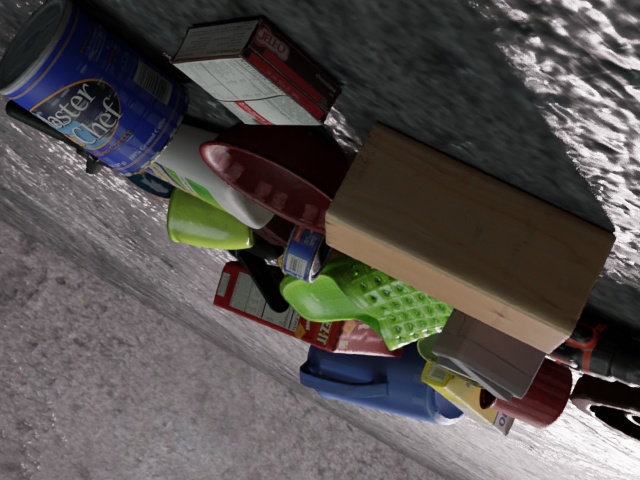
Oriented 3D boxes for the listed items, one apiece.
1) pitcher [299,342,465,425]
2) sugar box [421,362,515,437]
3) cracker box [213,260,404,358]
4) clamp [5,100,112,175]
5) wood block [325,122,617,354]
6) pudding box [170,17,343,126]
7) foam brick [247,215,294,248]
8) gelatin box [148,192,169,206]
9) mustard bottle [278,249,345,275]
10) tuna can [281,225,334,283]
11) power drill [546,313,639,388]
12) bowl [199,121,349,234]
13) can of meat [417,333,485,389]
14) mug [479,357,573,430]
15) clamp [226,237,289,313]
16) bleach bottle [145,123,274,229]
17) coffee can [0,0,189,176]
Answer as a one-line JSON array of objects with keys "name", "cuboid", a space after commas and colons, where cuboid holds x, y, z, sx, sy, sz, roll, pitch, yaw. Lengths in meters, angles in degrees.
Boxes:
[{"name": "pitcher", "cuboid": [0.097, 0.194, 1.549, 0.243, 0.149, 0.145, 9, 151, 47]}, {"name": "sugar box", "cuboid": [0.202, 0.174, 1.348, 0.048, 0.093, 0.176, 16, 163, 46]}, {"name": "cracker box", "cuboid": [-0.009, 0.091, 1.429, 0.214, 0.072, 0.163, 18, -176, 37]}, {"name": "clamp", "cuboid": [-0.297, -0.125, 1.350, 0.210, 0.036, 0.164, 11, 160, 49]}, {"name": "wood block", "cuboid": [0.115, 0.000, 0.855, 0.206, 0.090, 0.091, 27, 166, 8]}, {"name": "pudding box", "cuboid": [-0.050, -0.127, 0.820, 0.090, 0.039, 0.114, 38, 162, -33]}, {"name": "foam brick", "cuboid": [-0.053, -0.031, 1.170, 0.078, 0.051, 0.053, 37, 165, -36]}, {"name": "gelatin box", "cuboid": [-0.189, -0.063, 1.380, 0.073, 0.030, 0.089, 36, 165, -33]}, {"name": "mustard bottle", "cuboid": [0.046, 0.049, 1.261, 0.192, 0.058, 0.096, 18, 166, 41]}, {"name": "tuna can", "cuboid": [-0.007, 0.001, 1.125, 0.034, 0.086, 0.086, 24, 167, 11]}, {"name": "power drill", "cuboid": [0.225, 0.074, 0.984, 0.185, 0.057, 0.187, 18, 164, 38]}, {"name": "bowl", "cuboid": [-0.027, -0.066, 0.970, 0.162, 0.055, 0.162, 27, 167, 6]}, {"name": "can of meat", "cuboid": [0.160, 0.113, 1.195, 0.102, 0.057, 0.084, 28, -160, 1]}, {"name": "mug", "cuboid": [0.246, 0.173, 1.280, 0.081, 0.093, 0.117, 24, -176, -4]}, {"name": "clamp", "cuboid": [-0.090, 0.000, 1.301, 0.172, 0.039, 0.120, 48, 150, 23]}, {"name": "bleach bottle", "cuboid": [-0.159, -0.092, 1.137, 0.251, 0.068, 0.102, 22, 166, 34]}, {"name": "coffee can", "cuboid": [-0.203, -0.137, 0.956, 0.140, 0.102, 0.103, 36, 165, -32]}]
